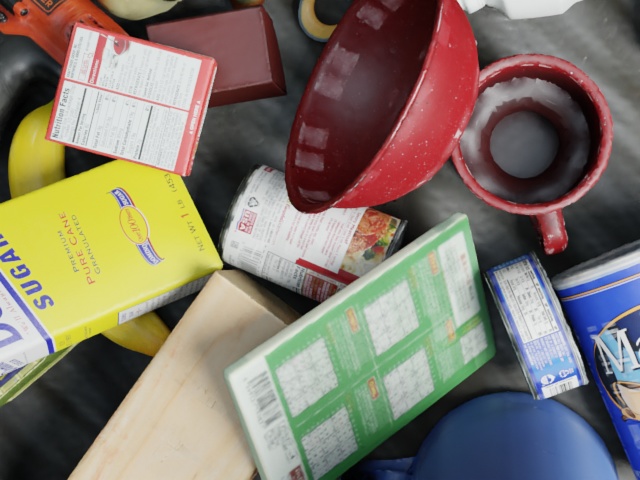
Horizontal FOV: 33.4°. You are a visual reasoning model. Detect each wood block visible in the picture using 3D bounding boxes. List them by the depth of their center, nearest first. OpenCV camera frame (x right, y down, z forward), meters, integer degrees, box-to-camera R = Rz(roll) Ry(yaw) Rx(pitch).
[{"bbox_3d":[-0.081,0.128,0.663,0.090,0.091,0.206,36,92,6],"label":"wood block"}]

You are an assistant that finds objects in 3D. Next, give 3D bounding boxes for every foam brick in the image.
[{"bbox_3d":[-0.066,-0.116,0.686,0.078,0.053,0.051,-8,88,6],"label":"foam brick"}]

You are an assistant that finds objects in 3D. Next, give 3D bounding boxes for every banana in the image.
[{"bbox_3d":[-0.160,-0.007,0.702,0.069,0.037,0.198,-21,86,6],"label":"banana"}]

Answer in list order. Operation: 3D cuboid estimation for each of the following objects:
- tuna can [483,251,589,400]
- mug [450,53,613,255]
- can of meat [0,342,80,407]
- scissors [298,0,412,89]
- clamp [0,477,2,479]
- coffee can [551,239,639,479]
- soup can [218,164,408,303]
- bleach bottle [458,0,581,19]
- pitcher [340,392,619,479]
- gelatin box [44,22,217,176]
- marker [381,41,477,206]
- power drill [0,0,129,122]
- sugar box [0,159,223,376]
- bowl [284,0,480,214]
[{"bbox_3d":[0.129,0.052,0.643,0.034,0.086,0.086,-22,86,7],"label":"tuna can"},{"bbox_3d":[0.128,-0.048,0.647,0.093,0.081,0.117,-18,86,6],"label":"mug"},{"bbox_3d":[-0.217,0.061,0.698,0.102,0.057,0.084,-40,87,5],"label":"can of meat"},{"bbox_3d":[0.053,-0.182,0.658,0.096,0.016,0.202,35,115,18],"label":"scissors"},{"bbox_3d":[-0.250,0.125,0.675,0.210,0.165,0.036,52,50,-1],"label":"clamp"},{"bbox_3d":[0.210,0.068,0.624,0.103,0.102,0.140,-23,86,5],"label":"coffee can"},{"bbox_3d":[-0.004,0.001,0.668,0.102,0.068,0.068,22,91,7],"label":"soup can"},{"bbox_3d":[0.188,-0.215,0.655,0.251,0.068,0.102,-26,78,9],"label":"bleach bottle"},{"bbox_3d":[0.094,0.165,0.565,0.149,0.242,0.145,-36,86,9],"label":"pitcher"},{"bbox_3d":[-0.114,-0.084,0.644,0.089,0.030,0.073,14,94,-4],"label":"gelatin box"},{"bbox_3d":[0.065,-0.077,0.686,0.020,0.020,0.121,28,92,6],"label":"marker"},{"bbox_3d":[-0.240,-0.120,0.683,0.184,0.057,0.187,41,77,14],"label":"power drill"},{"bbox_3d":[-0.159,0.015,0.653,0.176,0.048,0.093,-23,77,-20],"label":"sugar box"},{"bbox_3d":[0.043,-0.080,0.615,0.055,0.162,0.162,24,91,-22],"label":"bowl"}]
